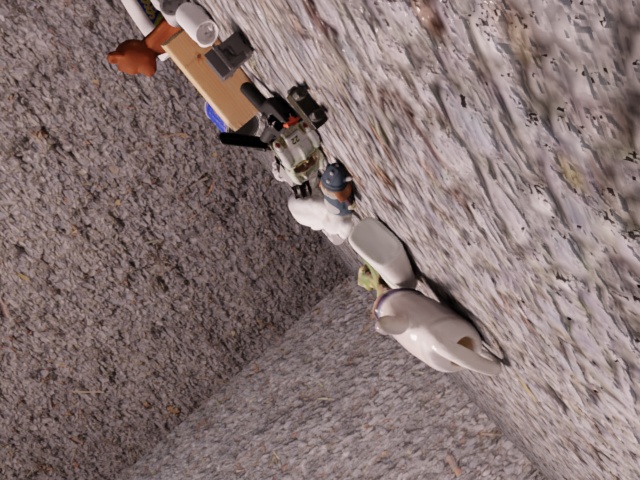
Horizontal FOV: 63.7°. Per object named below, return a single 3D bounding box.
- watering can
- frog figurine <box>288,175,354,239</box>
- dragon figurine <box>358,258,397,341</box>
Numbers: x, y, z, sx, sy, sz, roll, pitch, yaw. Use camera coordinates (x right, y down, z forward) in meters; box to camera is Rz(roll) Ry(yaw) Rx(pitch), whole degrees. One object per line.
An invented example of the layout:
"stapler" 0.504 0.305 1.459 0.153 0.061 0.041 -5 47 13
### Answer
"watering can" 0.173 0.150 0.898 0.344 0.104 0.227 27 -178 -34
"frog figurine" 0.004 -0.059 1.171 0.161 0.123 0.135 60 162 18
"dragon figurine" 0.174 0.125 1.347 0.243 0.123 0.408 57 169 0
